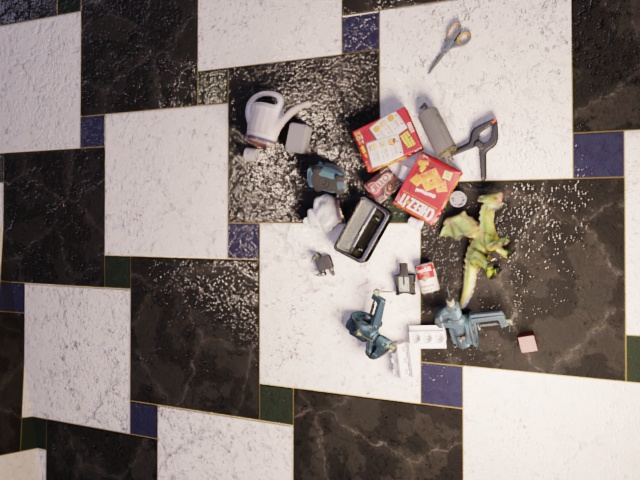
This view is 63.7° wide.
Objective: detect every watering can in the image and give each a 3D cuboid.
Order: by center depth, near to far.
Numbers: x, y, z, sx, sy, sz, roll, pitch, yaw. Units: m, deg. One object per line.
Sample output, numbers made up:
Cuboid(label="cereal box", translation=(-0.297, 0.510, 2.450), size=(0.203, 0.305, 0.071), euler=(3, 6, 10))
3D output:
Cuboid(label="watering can", translation=(-0.184, -0.463, 1.998), size=(0.350, 0.104, 0.223), euler=(20, 99, 41))

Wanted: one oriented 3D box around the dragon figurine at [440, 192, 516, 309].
Cuboid(label="dragon figurine", translation=(0.517, 0.017, 1.771), size=(0.247, 0.122, 0.403), euler=(48, 120, 32))

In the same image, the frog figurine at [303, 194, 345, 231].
Cuboid(label="frog figurine", translation=(0.006, -0.098, 1.940), size=(0.159, 0.124, 0.136), euler=(-15, 104, 9))
